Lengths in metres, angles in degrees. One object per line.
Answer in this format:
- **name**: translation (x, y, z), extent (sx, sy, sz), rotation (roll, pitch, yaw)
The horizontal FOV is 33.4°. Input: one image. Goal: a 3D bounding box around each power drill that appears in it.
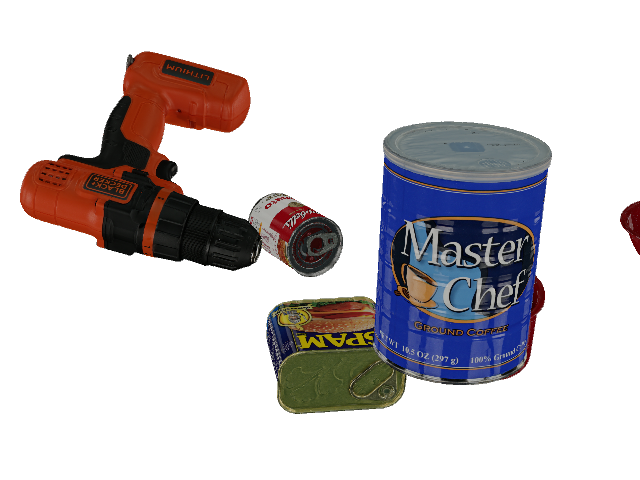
- **power drill**: translation (-0.116, -0.064, 0.837), extent (0.184, 0.057, 0.187), rotation (17, 45, 3)

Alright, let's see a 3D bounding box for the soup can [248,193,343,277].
- **soup can**: translation (-0.029, -0.008, 1.180), extent (0.068, 0.068, 0.102), rotation (0, 18, -31)

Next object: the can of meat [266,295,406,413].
- **can of meat**: translation (0.010, 0.089, 0.854), extent (0.102, 0.057, 0.084), rotation (-2, 28, -11)

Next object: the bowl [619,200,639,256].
- **bowl**: translation (0.399, 0.003, 1.128), extent (0.162, 0.055, 0.162), rotation (-3, 23, 1)

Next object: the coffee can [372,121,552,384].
- **coffee can**: translation (0.087, 0.006, 0.678), extent (0.103, 0.140, 0.103), rotation (2, 22, -1)

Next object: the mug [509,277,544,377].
- **mug**: translation (0.157, 0.070, 1.014), extent (0.093, 0.081, 0.117), rotation (-10, 39, -10)
